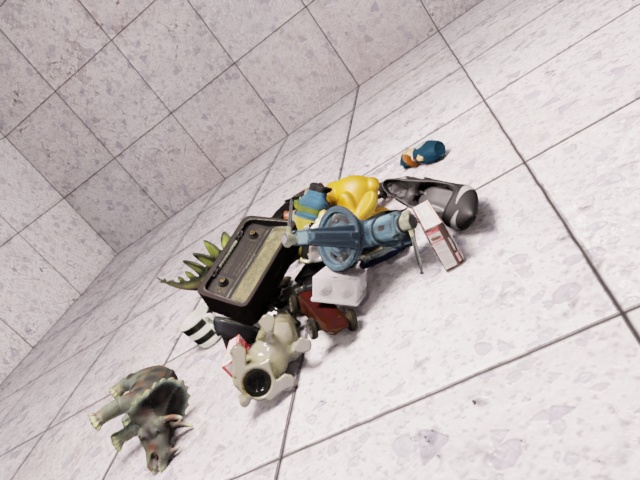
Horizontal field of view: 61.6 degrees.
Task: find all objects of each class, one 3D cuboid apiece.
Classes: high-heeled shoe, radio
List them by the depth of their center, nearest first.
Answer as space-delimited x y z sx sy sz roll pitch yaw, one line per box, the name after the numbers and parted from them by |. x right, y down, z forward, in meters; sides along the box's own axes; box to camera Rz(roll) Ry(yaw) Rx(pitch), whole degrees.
0.203 -0.083 1.019 0.249 0.145 0.086 -110 38 -82 | high-heeled shoe
-0.143 0.054 1.113 0.131 0.073 0.229 10 51 25 | radio

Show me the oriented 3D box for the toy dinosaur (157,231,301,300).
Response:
-0.234 0.087 1.344 0.472 0.198 0.105 -22 22 35 | toy dinosaur

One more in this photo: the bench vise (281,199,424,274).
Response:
0.049 -0.006 0.950 0.240 0.128 0.224 -1 0 -37 | bench vise

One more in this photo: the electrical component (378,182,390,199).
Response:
0.181 -0.128 1.332 0.078 0.045 0.102 -16 6 -36 | electrical component

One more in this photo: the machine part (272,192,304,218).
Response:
-0.089 -0.083 1.458 0.139 0.039 0.084 -45 26 -24 | machine part

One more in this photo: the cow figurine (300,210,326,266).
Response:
-0.001 -0.003 1.163 0.098 0.068 0.167 -43 15 16 | cow figurine

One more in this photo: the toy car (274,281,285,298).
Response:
-0.165 0.096 1.196 0.162 0.103 0.109 -18 -4 6 | toy car

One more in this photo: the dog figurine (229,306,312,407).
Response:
-0.098 0.213 0.999 0.172 0.121 0.190 -46 1 -8 | dog figurine

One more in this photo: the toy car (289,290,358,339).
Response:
0.004 0.138 0.999 0.089 0.053 0.202 -8 14 -16 | toy car

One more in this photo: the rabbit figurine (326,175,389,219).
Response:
0.089 -0.063 1.284 0.162 0.121 0.173 -10 46 37 | rabbit figurine

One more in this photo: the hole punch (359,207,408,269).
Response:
0.125 -0.004 1.107 0.142 0.092 0.116 -31 -6 27 | hole punch

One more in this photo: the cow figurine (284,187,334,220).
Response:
-0.025 -0.050 1.372 0.127 0.085 0.195 -7 62 23 | cow figurine

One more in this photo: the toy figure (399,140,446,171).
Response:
0.256 -0.219 1.385 0.064 0.057 0.154 -4 -2 -32 | toy figure

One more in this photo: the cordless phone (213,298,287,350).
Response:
-0.134 0.168 1.153 0.184 0.088 0.146 -25 0 -14 | cordless phone

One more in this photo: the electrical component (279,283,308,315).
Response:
-0.050 0.126 1.126 0.021 0.063 0.094 -23 -5 -41 | electrical component

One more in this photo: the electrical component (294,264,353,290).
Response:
0.013 0.068 1.157 0.115 0.058 0.134 -24 23 40 | electrical component

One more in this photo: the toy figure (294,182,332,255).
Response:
-0.026 -0.043 1.261 0.082 0.089 0.180 25 107 47 | toy figure

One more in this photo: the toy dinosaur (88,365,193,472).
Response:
-0.362 0.332 1.151 0.192 0.131 0.405 -27 14 -7 | toy dinosaur

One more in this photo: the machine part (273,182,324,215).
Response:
-0.051 -0.068 1.541 0.201 0.087 0.201 -33 19 10 | machine part
